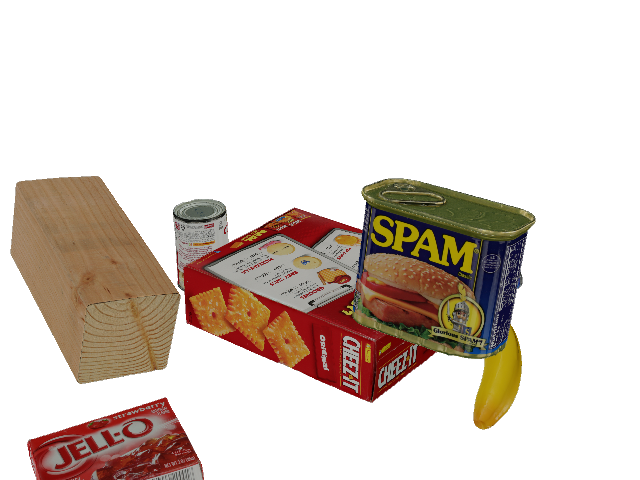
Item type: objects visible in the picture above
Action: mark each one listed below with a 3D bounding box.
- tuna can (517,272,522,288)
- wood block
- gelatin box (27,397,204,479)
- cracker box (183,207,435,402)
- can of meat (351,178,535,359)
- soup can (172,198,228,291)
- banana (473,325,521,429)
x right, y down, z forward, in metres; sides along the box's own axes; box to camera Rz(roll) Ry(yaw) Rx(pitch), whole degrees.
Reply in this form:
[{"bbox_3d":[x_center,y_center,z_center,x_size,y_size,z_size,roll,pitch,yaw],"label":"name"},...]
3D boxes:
[{"bbox_3d":[0.201,0.032,1.286,0.033,0.086,0.086,-36,11,-15],"label":"tuna can"},{"bbox_3d":[-0.220,0.030,1.019,0.090,0.091,0.206,-7,37,-32],"label":"wood block"},{"bbox_3d":[-0.120,0.132,0.624,0.089,0.030,0.073,-15,27,-18],"label":"gelatin box"},{"bbox_3d":[0.007,0.052,0.974,0.214,0.072,0.163,20,32,33],"label":"cracker box"},{"bbox_3d":[0.071,0.017,0.646,0.102,0.084,0.057,18,23,29],"label":"can of meat"},{"bbox_3d":[-0.148,0.007,1.329,0.068,0.102,0.068,-1,25,0],"label":"soup can"},{"bbox_3d":[0.173,0.120,1.096,0.070,0.037,0.198,-27,28,10],"label":"banana"}]
